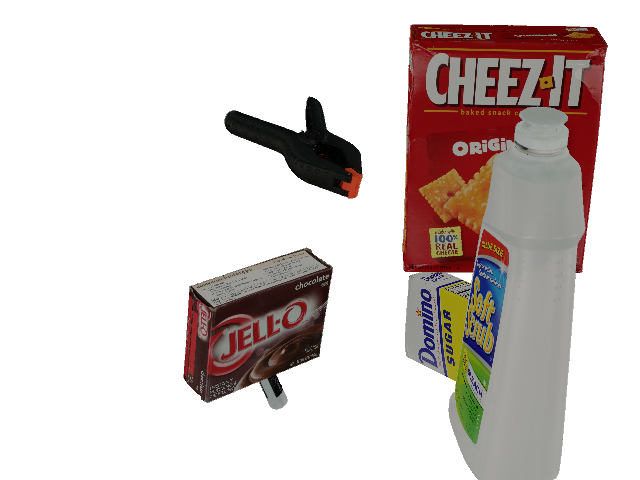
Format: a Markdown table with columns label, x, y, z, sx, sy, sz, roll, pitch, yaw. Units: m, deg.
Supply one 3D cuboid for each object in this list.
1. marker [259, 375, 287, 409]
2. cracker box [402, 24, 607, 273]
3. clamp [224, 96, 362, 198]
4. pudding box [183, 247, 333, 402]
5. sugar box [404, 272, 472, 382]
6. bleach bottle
| label | x | y | z | sx | sy | sz | roll | pitch | yaw |
| --- | --- | --- | --- | --- | --- | --- | --- | --- | --- |
| marker | -0.058 | 0.113 | 1.011 | 0.020 | 0.121 | 0.020 | -14 | 36 | 10 |
| cracker box | 0.157 | -0.077 | 0.941 | 0.164 | 0.214 | 0.072 | 1 | 24 | 2 |
| clamp | -0.022 | -0.099 | 1.117 | 0.120 | 0.039 | 0.172 | -14 | 39 | -23 |
| pudding box | -0.048 | 0.063 | 0.815 | 0.113 | 0.090 | 0.039 | -20 | 44 | -36 |
| sugar box | 0.156 | 0.097 | 1.038 | 0.048 | 0.093 | 0.176 | -15 | 24 | -39 |
| bleach bottle | 0.128 | 0.033 | 0.685 | 0.068 | 0.251 | 0.102 | -3 | 29 | -5 |
